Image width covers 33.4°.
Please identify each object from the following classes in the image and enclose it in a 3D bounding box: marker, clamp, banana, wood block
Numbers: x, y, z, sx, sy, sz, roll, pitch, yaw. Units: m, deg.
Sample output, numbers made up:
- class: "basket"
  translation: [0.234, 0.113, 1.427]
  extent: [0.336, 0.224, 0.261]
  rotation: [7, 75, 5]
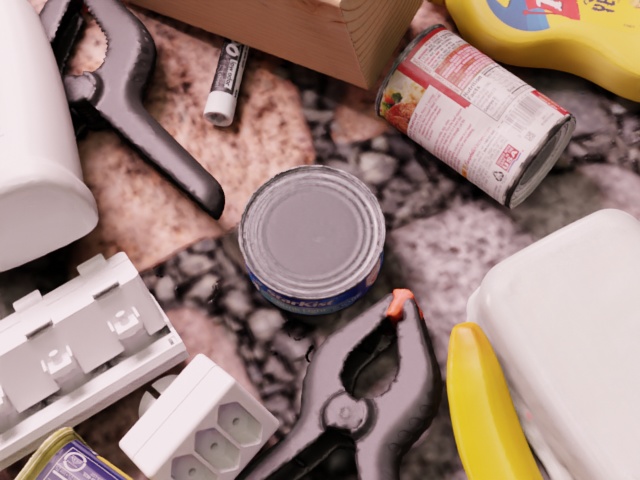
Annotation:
- class: "marker"
  translation: [-0.054, -0.131, 0.701]
  extent: [0.020, 0.020, 0.121]
  rotation: [9, 67, 7]
- class: "clamp"
  translation: [0.008, 0.104, 0.582]
  extent: [0.120, 0.039, 0.171]
  rotation: [8, 58, 18]
- class: "clamp"
  translation: [-0.137, -0.083, 0.670]
  extent: [0.164, 0.036, 0.210]
  rotation: [-6, 64, 10]
- class: "banana"
  translation: [0.114, 0.136, 0.552]
  extent: [0.037, 0.070, 0.198]
  rotation: [-3, 49, -43]
- class: "wood block"
  translation: [-0.045, -0.182, 0.659]
  extent: [0.206, 0.090, 0.090]
  rotation: [23, 72, 23]

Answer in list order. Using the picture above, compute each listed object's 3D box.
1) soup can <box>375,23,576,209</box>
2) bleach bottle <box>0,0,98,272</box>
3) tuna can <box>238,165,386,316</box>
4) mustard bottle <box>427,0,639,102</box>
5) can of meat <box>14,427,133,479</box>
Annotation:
- class: "soup can"
  translation: [0.093, -0.075, 0.642]
  extent: [0.102, 0.068, 0.068]
  rotation: [38, 73, 17]
- class: "bleach bottle"
  translation: [-0.199, -0.104, 0.644]
  extent: [0.103, 0.068, 0.251]
  rotation: [-23, 57, 12]
- class: "tuna can"
  translation: [-0.004, 0.001, 0.632]
  extent: [0.086, 0.034, 0.086]
  rotation: [-1, 66, 2]
- class: "mustard bottle"
  translation: [0.145, -0.153, 0.679]
  extent: [0.192, 0.058, 0.096]
  rotation: [17, 69, 11]
- class: "can of meat"
  translation: [-0.104, 0.148, 0.537]
  extent: [0.084, 0.102, 0.057]
  rotation: [32, 71, 13]
